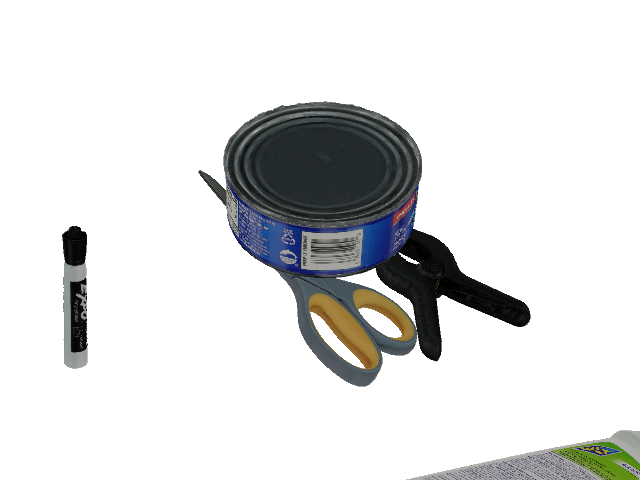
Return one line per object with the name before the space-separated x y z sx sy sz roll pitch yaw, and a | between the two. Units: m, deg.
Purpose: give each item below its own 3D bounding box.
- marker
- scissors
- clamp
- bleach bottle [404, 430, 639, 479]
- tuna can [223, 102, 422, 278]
marker | -0.192 0.045 0.836 0.020 0.121 0.020 5 26 -3
scissors | -0.005 0.018 0.734 0.096 0.016 0.202 -1 44 -38
clamp | 0.116 0.039 1.011 0.120 0.039 0.171 -6 45 -27
bleach bottle | 0.151 0.160 0.622 0.250 0.068 0.103 -8 20 -25
tuna can | 0.001 -0.023 0.469 0.086 0.034 0.086 1 42 -1
